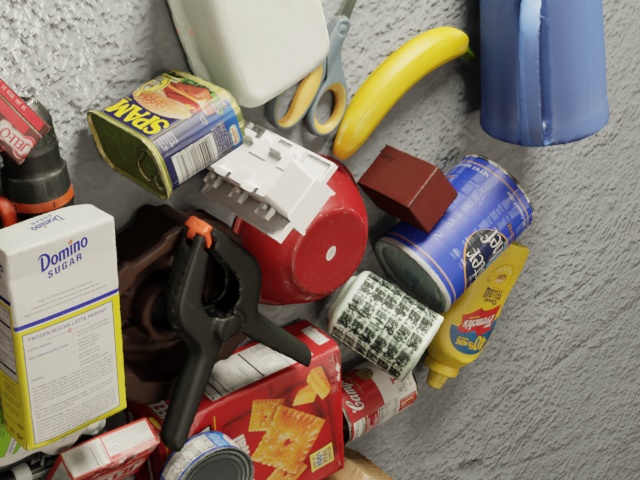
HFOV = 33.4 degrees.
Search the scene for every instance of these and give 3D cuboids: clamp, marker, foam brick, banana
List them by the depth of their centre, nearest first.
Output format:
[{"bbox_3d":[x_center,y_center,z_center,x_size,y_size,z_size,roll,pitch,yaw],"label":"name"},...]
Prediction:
[{"bbox_3d":[-0.078,0.069,0.932,0.164,0.036,0.210,-25,126,-33],"label":"clamp"},{"bbox_3d":[-0.243,0.199,0.950,0.120,0.020,0.020,-20,125,-34],"label":"marker"},{"bbox_3d":[0.083,-0.154,1.035,0.197,0.037,0.069,-37,131,-21],"label":"banana"},{"bbox_3d":[0.088,-0.051,1.068,0.053,0.078,0.051,-51,135,-8],"label":"foam brick"}]

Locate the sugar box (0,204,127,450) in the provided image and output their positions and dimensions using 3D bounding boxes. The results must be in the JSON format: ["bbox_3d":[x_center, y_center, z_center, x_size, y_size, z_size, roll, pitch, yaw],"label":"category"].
[{"bbox_3d":[-0.201,0.066,0.816,0.093,0.048,0.176,-22,123,-39],"label":"sugar box"}]

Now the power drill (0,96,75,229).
[{"bbox_3d":[-0.266,0.000,0.789,0.187,0.057,0.184,-24,127,-31],"label":"power drill"}]

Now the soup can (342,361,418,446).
[{"bbox_3d":[0.049,0.171,1.163,0.102,0.069,0.068,-25,128,-31],"label":"soup can"}]

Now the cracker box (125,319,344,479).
[{"bbox_3d":[-0.077,0.196,1.060,0.213,0.072,0.164,-22,126,-31],"label":"cracker box"}]

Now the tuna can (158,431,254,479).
[{"bbox_3d":[-0.104,0.218,0.973,0.086,0.034,0.086,-20,125,-32],"label":"tuna can"}]

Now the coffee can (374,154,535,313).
[{"bbox_3d":[0.141,-0.007,1.122,0.140,0.103,0.102,-43,135,-15],"label":"coffee can"}]

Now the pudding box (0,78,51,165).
[{"bbox_3d":[-0.244,-0.103,0.712,0.039,0.114,0.090,-50,136,-13],"label":"pudding box"}]

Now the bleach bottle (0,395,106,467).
[{"bbox_3d":[-0.283,0.148,0.855,0.250,0.068,0.103,12,107,-48],"label":"bleach bottle"}]

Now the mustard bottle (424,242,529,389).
[{"bbox_3d":[0.168,0.083,1.229,0.096,0.058,0.192,13,104,-46],"label":"mustard bottle"}]

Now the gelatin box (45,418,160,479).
[{"bbox_3d":[-0.192,0.197,0.941,0.089,0.030,0.073,-18,158,-37],"label":"gelatin box"}]

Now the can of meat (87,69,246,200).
[{"bbox_3d":[-0.120,-0.087,0.843,0.083,0.102,0.057,-36,133,-25],"label":"can of meat"}]

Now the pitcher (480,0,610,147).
[{"bbox_3d":[0.216,-0.218,1.049,0.144,0.149,0.243,-22,123,-19],"label":"pitcher"}]

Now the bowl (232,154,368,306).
[{"bbox_3d":[-0.007,0.001,1.028,0.161,0.055,0.162,-21,126,-33],"label":"bowl"}]

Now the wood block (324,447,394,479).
[{"bbox_3d":[-0.005,0.337,1.190,0.090,0.091,0.206,32,90,-46],"label":"wood block"}]

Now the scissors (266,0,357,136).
[{"bbox_3d":[0.023,-0.179,0.983,0.201,0.016,0.096,-55,138,-4],"label":"scissors"}]
